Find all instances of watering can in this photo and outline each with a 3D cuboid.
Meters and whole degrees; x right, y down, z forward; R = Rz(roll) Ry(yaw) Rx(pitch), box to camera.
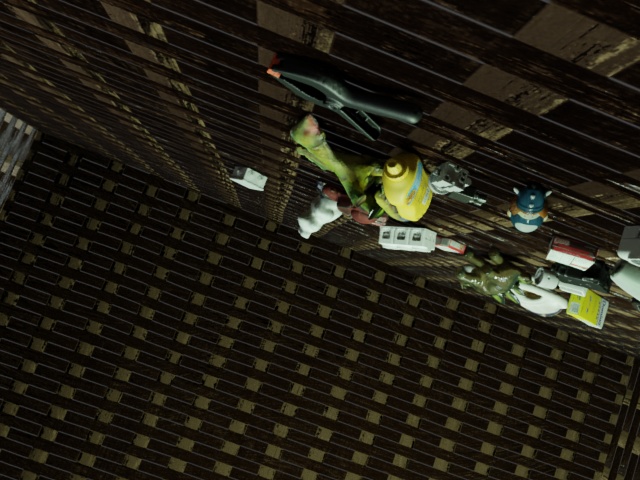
[{"bbox_3d":[0.664,0.160,1.715,0.350,0.104,0.222,22,174,46],"label":"watering can"}]

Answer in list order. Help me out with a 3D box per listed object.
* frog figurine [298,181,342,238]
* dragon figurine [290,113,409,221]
[{"bbox_3d":[0.005,-0.075,1.485,0.122,0.160,0.137,21,174,-16],"label":"frog figurine"},{"bbox_3d":[0.057,-0.144,1.062,0.245,0.122,0.406,37,180,24],"label":"dragon figurine"}]
